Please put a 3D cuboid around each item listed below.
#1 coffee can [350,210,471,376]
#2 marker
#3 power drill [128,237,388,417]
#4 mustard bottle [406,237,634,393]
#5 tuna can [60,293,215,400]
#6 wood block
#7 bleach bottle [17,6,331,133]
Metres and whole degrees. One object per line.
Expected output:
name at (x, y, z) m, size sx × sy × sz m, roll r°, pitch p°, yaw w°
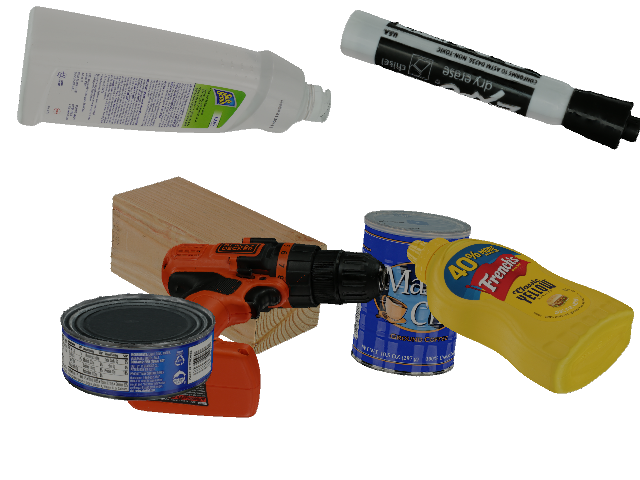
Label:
coffee can at (0.087, 0.049, 1.038) m, size 0.103 × 0.140 × 0.103 m, roll 5°, pitch 12°, yaw -1°
marker at (0.066, -0.063, 0.419) m, size 0.121 × 0.020 × 0.020 m, roll 21°, pitch 5°, yaw 13°
power drill at (-0.054, 0.057, 0.790) m, size 0.185 × 0.057 × 0.187 m, roll 0°, pitch 24°, yaw 17°
mustard bottle at (0.142, 0.045, 0.845) m, size 0.096 × 0.058 × 0.192 m, roll -29°, pitch 41°, yaw -32°
tuna can at (-0.102, 0.059, 0.601) m, size 0.086 × 0.034 × 0.086 m, roll 3°, pitch 15°, yaw -1°
wood block at (-0.103, 0.019, 1.036) m, size 0.206 × 0.090 × 0.090 m, roll 25°, pitch 30°, yaw 35°
bleach bottle at (-0.117, -0.126, 0.882) m, size 0.250 × 0.068 × 0.103 m, roll 7°, pitch -31°, yaw -16°
